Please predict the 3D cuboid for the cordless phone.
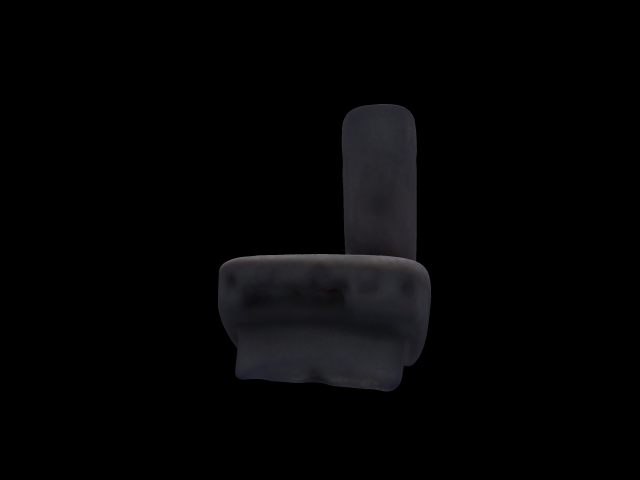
[{"bbox_3d":[0.004,0.001,0.400,0.147,0.185,0.094,0,2,4],"label":"cordless phone"}]
